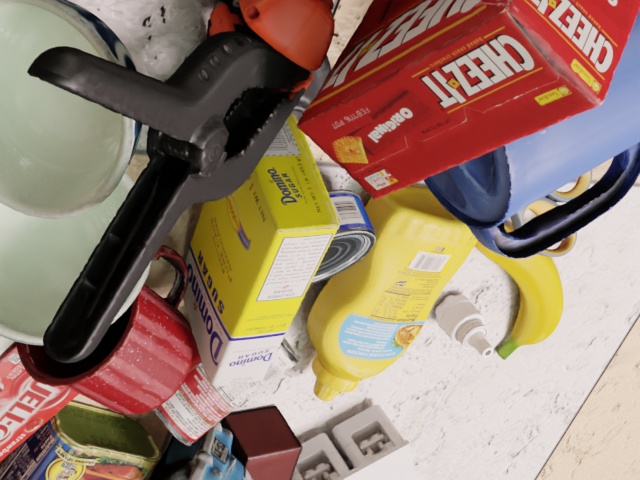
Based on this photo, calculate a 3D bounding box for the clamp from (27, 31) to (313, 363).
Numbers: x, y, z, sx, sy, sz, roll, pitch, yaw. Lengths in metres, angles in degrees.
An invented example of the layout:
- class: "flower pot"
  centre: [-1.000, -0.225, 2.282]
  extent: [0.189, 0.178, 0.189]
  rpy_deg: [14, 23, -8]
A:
- class: "clamp"
  centre: [-0.072, -0.040, 0.542]
  extent: [0.209, 0.036, 0.165]
  rpy_deg: [-36, 145, -52]

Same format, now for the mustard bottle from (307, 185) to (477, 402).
- class: "mustard bottle"
  centre: [0.044, 0.050, 0.827]
  extent: [0.096, 0.058, 0.192]
  rpy_deg: [7, 122, -39]

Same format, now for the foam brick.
- class: "foam brick"
  centre: [-0.055, 0.185, 0.885]
  extent: [0.051, 0.053, 0.078]
  rpy_deg: [-6, 128, -30]

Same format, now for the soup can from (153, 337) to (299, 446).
- class: "soup can"
  centre: [-0.075, 0.093, 0.779]
  extent: [0.102, 0.069, 0.068]
  rpy_deg: [-37, 138, -2]

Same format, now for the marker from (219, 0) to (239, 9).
- class: "marker"
  centre: [-0.057, -0.148, 0.614]
  extent: [0.020, 0.020, 0.121]
  rpy_deg: [-49, 137, 12]

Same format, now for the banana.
- class: "banana"
  centre: [0.176, 0.040, 0.926]
  extent: [0.069, 0.037, 0.197]
  rpy_deg: [-31, 138, -7]

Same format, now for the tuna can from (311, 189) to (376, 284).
- class: "tuna can"
  centre: [-0.005, 0.001, 0.746]
  extent: [0.086, 0.034, 0.086]
  rpy_deg: [-21, 160, -8]

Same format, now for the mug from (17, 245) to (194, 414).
- class: "mug"
  centre: [-0.129, 0.055, 0.700]
  extent: [0.117, 0.093, 0.081]
  rpy_deg: [-56, 144, -8]

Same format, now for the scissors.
- class: "scissors"
  centre: [0.150, -0.059, 0.832]
  extent: [0.201, 0.016, 0.096]
  rpy_deg: [40, 80, -35]

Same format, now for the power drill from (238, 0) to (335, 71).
- class: "power drill"
  centre: [0.036, -0.177, 0.543]
  extent: [0.057, 0.184, 0.188]
  rpy_deg: [35, 113, -30]

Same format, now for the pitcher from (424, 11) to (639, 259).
- class: "pitcher"
  centre: [0.183, -0.104, 0.735]
  extent: [0.242, 0.145, 0.149]
  rpy_deg: [-25, 159, -18]

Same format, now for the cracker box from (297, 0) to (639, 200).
- class: "cracker box"
  centre: [0.094, -0.139, 0.552]
  extent: [0.072, 0.164, 0.213]
  rpy_deg: [40, 59, -19]

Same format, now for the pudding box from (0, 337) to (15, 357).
- class: "pudding box"
  centre: [-0.244, 0.056, 0.654]
  extent: [0.113, 0.039, 0.090]
  rpy_deg: [-44, 136, 4]

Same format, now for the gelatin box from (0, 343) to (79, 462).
- class: "gelatin box"
  centre: [-0.216, 0.106, 0.722]
  extent: [0.089, 0.030, 0.073]
  rpy_deg: [-40, 138, 2]

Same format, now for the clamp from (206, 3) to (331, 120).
- class: "clamp"
  centre: [-0.028, -0.078, 0.673]
  extent: [0.120, 0.039, 0.171]
  rpy_deg: [-38, 136, 15]

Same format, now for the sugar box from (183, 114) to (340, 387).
- class: "sugar box"
  centre: [-0.045, 0.010, 0.674]
  extent: [0.048, 0.093, 0.176]
  rpy_deg: [-3, 144, -26]

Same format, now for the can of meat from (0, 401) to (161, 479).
- class: "can of meat"
  centre: [-0.180, 0.169, 0.785]
  extent: [0.101, 0.057, 0.084]
  rpy_deg: [26, 107, -46]
